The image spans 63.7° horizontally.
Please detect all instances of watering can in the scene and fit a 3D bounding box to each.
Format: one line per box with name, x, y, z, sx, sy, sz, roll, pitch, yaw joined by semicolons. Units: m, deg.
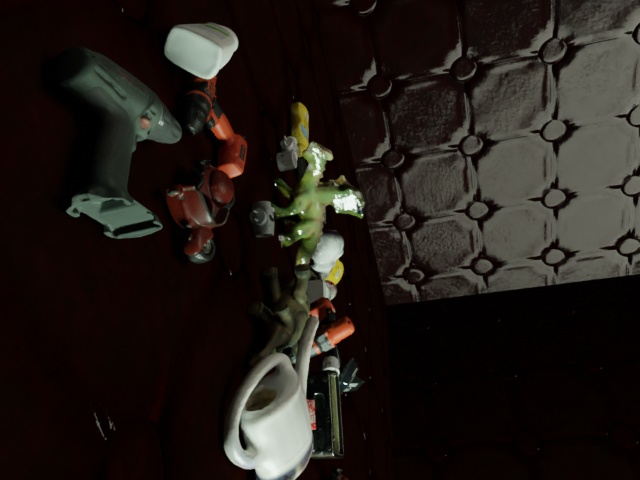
watering can;-0.064;0.312;0.992;0.353;0.104;0.221;-39;120;-55

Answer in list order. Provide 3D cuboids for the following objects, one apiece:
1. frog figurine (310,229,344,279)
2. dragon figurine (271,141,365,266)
frog figurine;0.012;0.046;1.653;0.137;0.122;0.160;8;80;-44
dragon figurine;0.004;-0.070;1.398;0.124;0.242;0.404;-85;161;-67
